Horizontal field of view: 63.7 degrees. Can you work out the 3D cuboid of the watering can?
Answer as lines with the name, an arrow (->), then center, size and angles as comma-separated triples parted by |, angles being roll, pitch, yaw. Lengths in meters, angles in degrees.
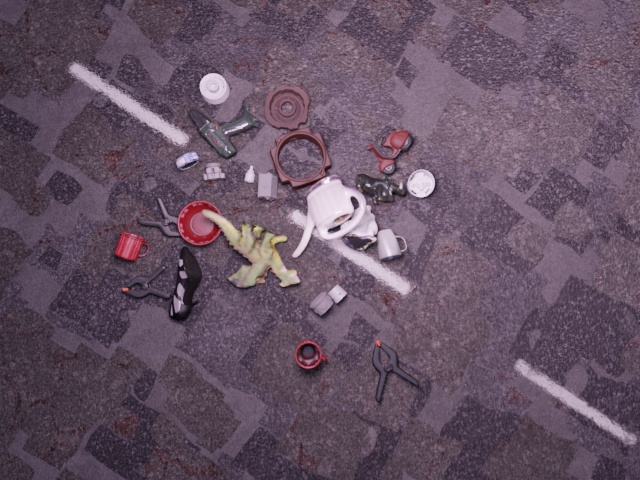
watering can -> 0.006, -0.094, 1.861 | 0.344, 0.103, 0.228 | -31, 66, 22

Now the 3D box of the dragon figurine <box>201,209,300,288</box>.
dragon figurine -> -0.257, 0.059, 1.849 | 0.410, 0.123, 0.242 | 19, 94, -5

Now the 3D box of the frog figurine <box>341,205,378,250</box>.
frog figurine -> 0.143, -0.050, 1.892 | 0.137, 0.120, 0.163 | -4, 50, 6
